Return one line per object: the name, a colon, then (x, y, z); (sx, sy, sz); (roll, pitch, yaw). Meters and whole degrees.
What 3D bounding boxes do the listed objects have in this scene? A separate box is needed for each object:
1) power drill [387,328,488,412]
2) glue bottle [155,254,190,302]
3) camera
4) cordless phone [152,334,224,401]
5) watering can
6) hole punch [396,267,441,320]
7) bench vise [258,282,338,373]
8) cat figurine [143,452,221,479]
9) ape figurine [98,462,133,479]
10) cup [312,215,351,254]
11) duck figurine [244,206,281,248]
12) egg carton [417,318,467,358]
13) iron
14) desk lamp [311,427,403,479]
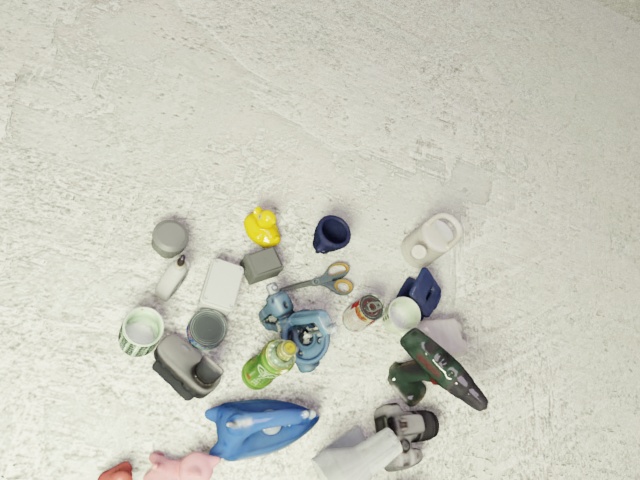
power drill: (0.254, 0.315, 1.321); (0.229, 0.208, 0.076); (49, 55, 5)
glue bottle: (-0.303, 0.069, 1.206); (0.037, 0.173, 0.078); (37, 55, -3)
camera: (0.208, 0.441, 1.301); (0.137, 0.100, 0.143); (2, 64, -24)
cordless phone: (-0.253, 0.238, 1.136); (0.147, 0.184, 0.094); (40, 55, -2)
watering can: (0.301, 0.000, 1.514); (0.101, 0.193, 0.173); (32, 56, -7)
hole punch: (0.269, 0.140, 1.490); (0.101, 0.091, 0.109); (37, 55, -4)
bench vise: (-0.051, 0.181, 1.239); (0.207, 0.219, 0.122); (41, 55, -1)
cat figurine: (-0.257, 0.431, 1.075); (0.128, 0.117, 0.067); (14, 60, -18)
ape figurine: (-0.363, 0.440, 1.037); (0.076, 0.092, 0.078); (25, 57, -12)
cup: (0.013, 0.005, 1.435); (0.092, 0.094, 0.118); (40, 55, -2)
duck figurine: (-0.131, -0.036, 1.394); (0.104, 0.086, 0.078); (48, 55, 4)
egg carton: (0.302, 0.254, 1.460); (0.151, 0.069, 0.107); (-2, 66, -26)
iron: (-0.095, 0.371, 1.168); (0.259, 0.141, 0.118); (-2, 66, -26)
desk lamp: (0.064, 0.452, 1.159); (0.204, 0.213, 0.118); (-26, 78, -33)
